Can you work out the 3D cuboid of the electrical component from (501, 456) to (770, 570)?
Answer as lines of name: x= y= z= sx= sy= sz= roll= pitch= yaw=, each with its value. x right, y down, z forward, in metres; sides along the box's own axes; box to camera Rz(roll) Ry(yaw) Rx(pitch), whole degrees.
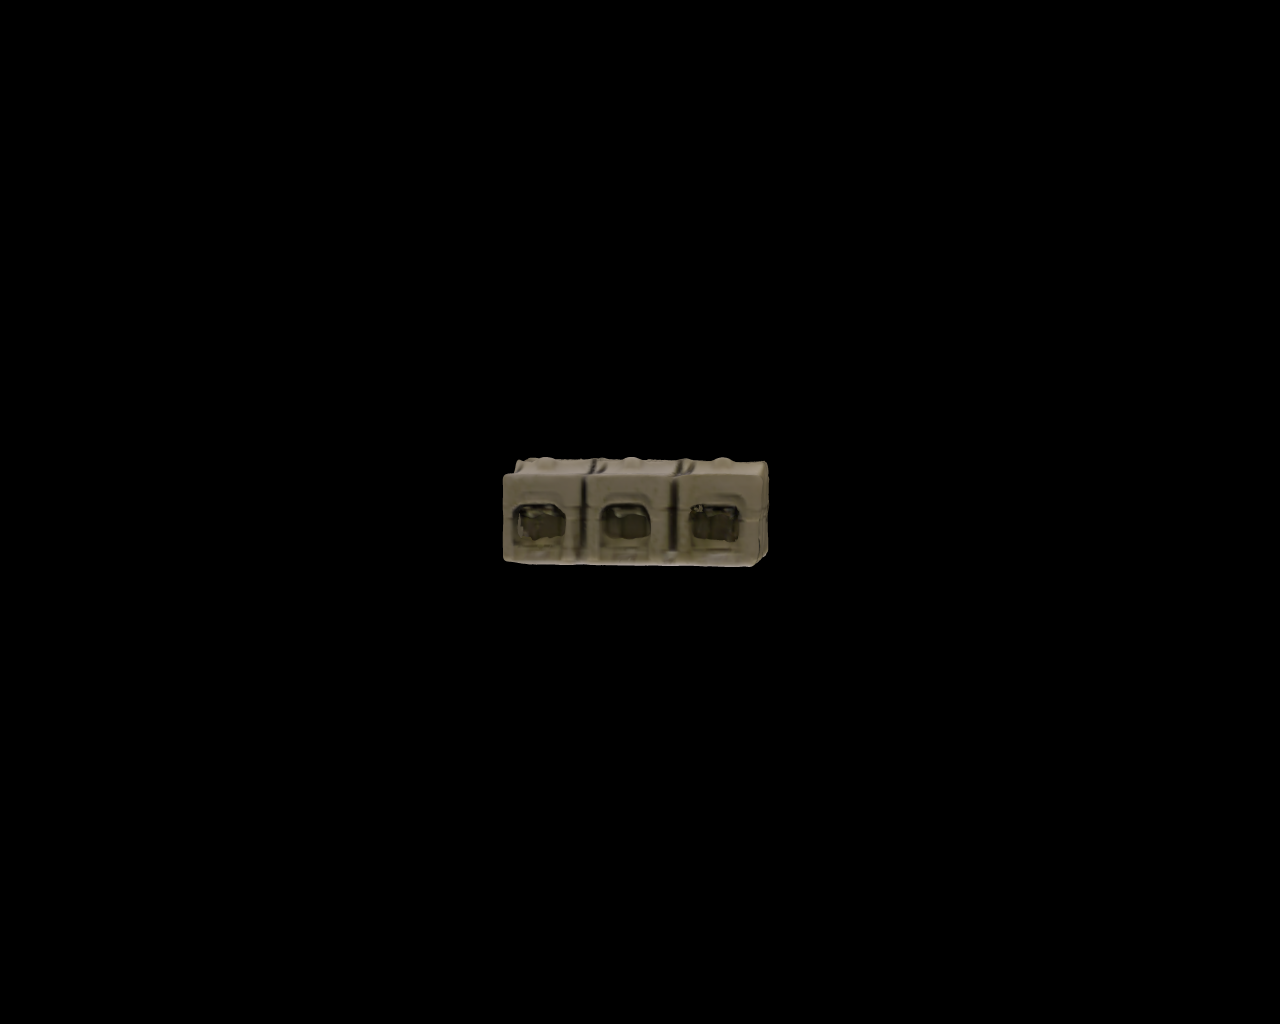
electrical component: x=0.001 y=-0.003 z=0.650 sx=0.150 sy=0.061 sz=0.089 roll=1 pitch=4 yaw=11
